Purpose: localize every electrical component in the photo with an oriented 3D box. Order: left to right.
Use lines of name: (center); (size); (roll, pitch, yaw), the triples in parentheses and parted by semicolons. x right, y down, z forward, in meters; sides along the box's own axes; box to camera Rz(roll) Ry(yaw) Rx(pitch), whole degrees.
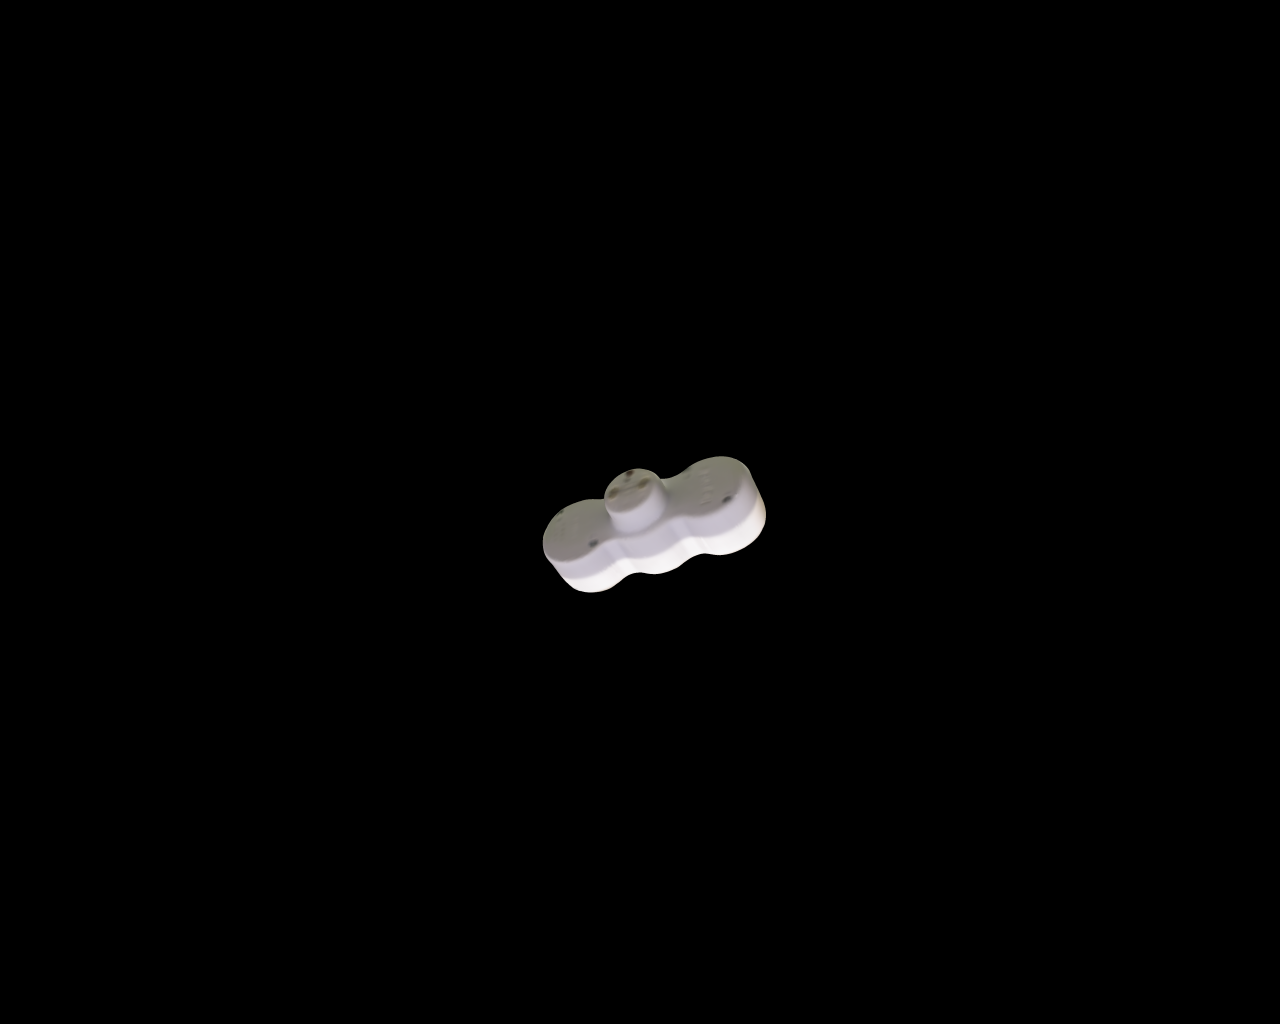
electrical component: (0.001, -0.003, 0.650); (0.138, 0.052, 0.073); (-17, -48, 16)
